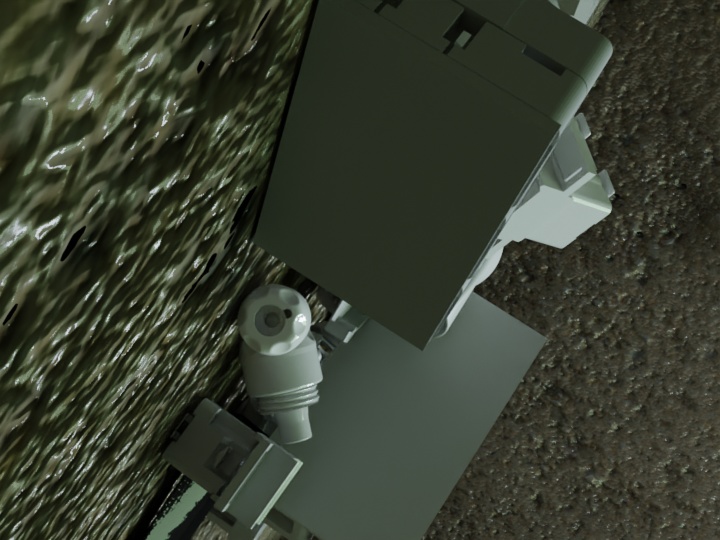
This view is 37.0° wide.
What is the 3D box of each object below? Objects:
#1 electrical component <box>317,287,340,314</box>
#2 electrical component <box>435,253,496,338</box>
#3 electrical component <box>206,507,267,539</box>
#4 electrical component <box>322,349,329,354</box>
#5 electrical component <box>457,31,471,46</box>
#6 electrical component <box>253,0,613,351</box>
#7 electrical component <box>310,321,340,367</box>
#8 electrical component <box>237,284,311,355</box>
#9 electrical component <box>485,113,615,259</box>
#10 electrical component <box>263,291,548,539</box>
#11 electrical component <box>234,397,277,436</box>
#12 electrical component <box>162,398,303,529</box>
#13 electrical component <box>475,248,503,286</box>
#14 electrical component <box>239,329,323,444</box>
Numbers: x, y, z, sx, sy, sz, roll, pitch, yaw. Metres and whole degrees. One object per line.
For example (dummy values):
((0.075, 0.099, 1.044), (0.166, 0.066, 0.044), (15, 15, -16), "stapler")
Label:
((0.000, 0.000, 0.721), (0.077, 0.043, 0.079), (-61, 173, 27), "electrical component")
((0.055, -0.010, 0.644), (0.077, 0.043, 0.079), (-54, 173, -35), "electrical component")
((-0.085, 0.158, 0.780), (0.058, 0.057, 0.078), (-61, 173, 32), "electrical component")
((-0.033, 0.109, 0.864), (0.079, 0.077, 0.044), (-57, 175, -8), "electrical component")
((0.048, -0.097, 0.511), (0.108, 0.060, 0.108), (-57, 175, -8), "electrical component")
((0.022, -0.047, 0.418), (0.061, 0.089, 0.150), (-54, 173, -34), "electrical component")
((-0.034, 0.071, 0.813), (0.055, 0.048, 0.066), (-43, 166, -41), "electrical component")
((-0.042, 0.025, 0.547), (0.035, 0.035, 0.061), (-58, 177, 1), "electrical component")
((0.087, -0.075, 0.586), (0.079, 0.063, 0.121), (-41, -130, 37), "electrical component")
((0.021, 0.095, 0.674), (0.186, 0.105, 0.060), (-53, 169, -26), "electrical component")
((-0.065, 0.107, 0.724), (0.075, 0.047, 0.083), (-60, 174, 21), "electrical component")
((-0.069, 0.102, 0.575), (0.042, 0.064, 0.081), (-55, 174, -9), "electrical component")
((0.067, -0.028, 0.881), (0.099, 0.099, 0.064), (-59, 168, 14), "electrical component")
((-0.041, 0.064, 0.595), (0.043, 0.043, 0.062), (-19, 97, -81), "electrical component")
